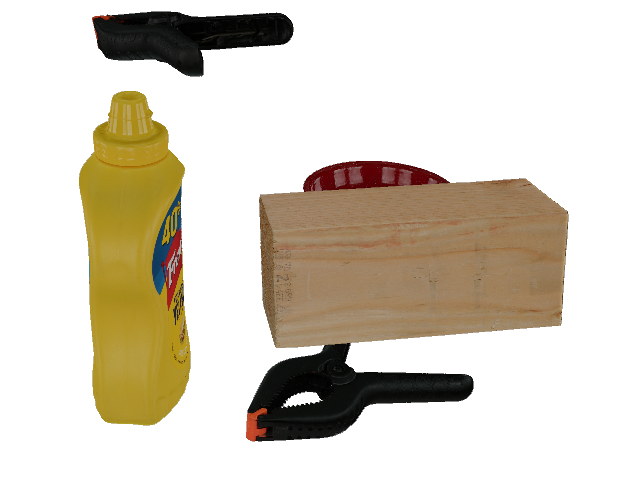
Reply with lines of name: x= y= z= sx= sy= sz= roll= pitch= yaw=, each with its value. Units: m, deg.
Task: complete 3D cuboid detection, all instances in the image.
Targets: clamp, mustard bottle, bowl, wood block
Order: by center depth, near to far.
mustard bottle: x=-0.107 y=0.006 z=0.620 sx=0.058 sy=0.192 sz=0.096 roll=4 pitch=29 yaw=3
wood block: x=0.063 y=0.014 z=0.775 sx=0.206 sy=0.090 sz=0.091 roll=-4 pitch=19 yaw=-8
clamp: x=-0.109 y=-0.163 z=0.849 sx=0.172 sy=0.039 sz=0.120 roll=20 pitch=28 yaw=41
clamp: x=0.025 y=0.131 z=0.963 sx=0.165 sy=0.036 sz=0.209 roll=28 pitch=39 yaw=33
bowl: x=0.061 y=-0.029 z=1.113 sx=0.162 sy=0.055 sz=0.162 roll=3 pitch=26 yaw=-2
